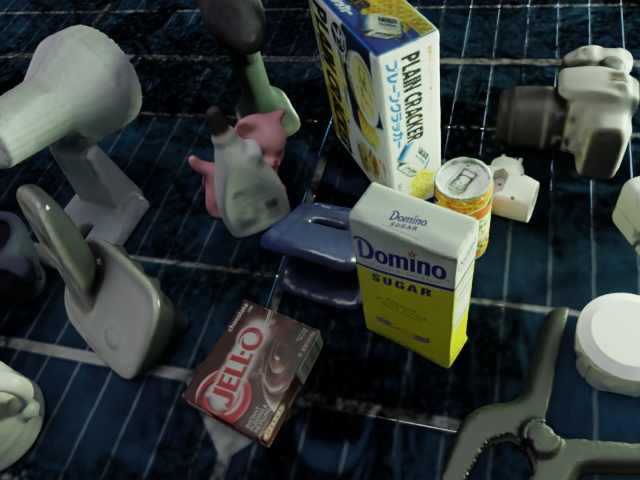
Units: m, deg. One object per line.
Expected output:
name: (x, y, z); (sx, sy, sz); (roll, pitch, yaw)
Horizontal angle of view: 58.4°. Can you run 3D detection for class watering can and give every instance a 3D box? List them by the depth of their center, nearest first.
watering can: (-0.346, 0.133, 0.498); (0.173, 0.194, 0.100); (-24, 53, -6)

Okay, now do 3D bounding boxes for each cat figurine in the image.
cat figurine: (-0.088, -0.098, 0.661); (0.128, 0.118, 0.067); (-20, 52, -3)

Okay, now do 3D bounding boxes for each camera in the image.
camera: (0.270, -0.153, 0.635); (0.136, 0.101, 0.143); (6, 56, 17)

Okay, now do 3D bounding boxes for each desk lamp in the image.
desk lamp: (-0.276, -0.099, 0.642); (0.117, 0.214, 0.203); (11, 57, 20)

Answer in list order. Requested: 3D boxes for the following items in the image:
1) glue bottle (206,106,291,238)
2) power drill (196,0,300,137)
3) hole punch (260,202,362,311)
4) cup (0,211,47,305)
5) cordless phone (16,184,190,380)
glue bottle: (-0.085, -0.074, 0.608); (0.078, 0.173, 0.037); (-23, 53, -5)
power drill: (-0.088, -0.222, 0.696); (0.075, 0.209, 0.229); (-23, 53, -5)
hole punch: (0.005, 0.002, 0.584); (0.108, 0.091, 0.101); (14, 58, 22)
cup: (-0.339, 0.033, 0.633); (0.117, 0.095, 0.092); (20, 61, 25)
cordless phone: (-0.216, 0.038, 0.546); (0.147, 0.185, 0.094); (31, 66, 30)
